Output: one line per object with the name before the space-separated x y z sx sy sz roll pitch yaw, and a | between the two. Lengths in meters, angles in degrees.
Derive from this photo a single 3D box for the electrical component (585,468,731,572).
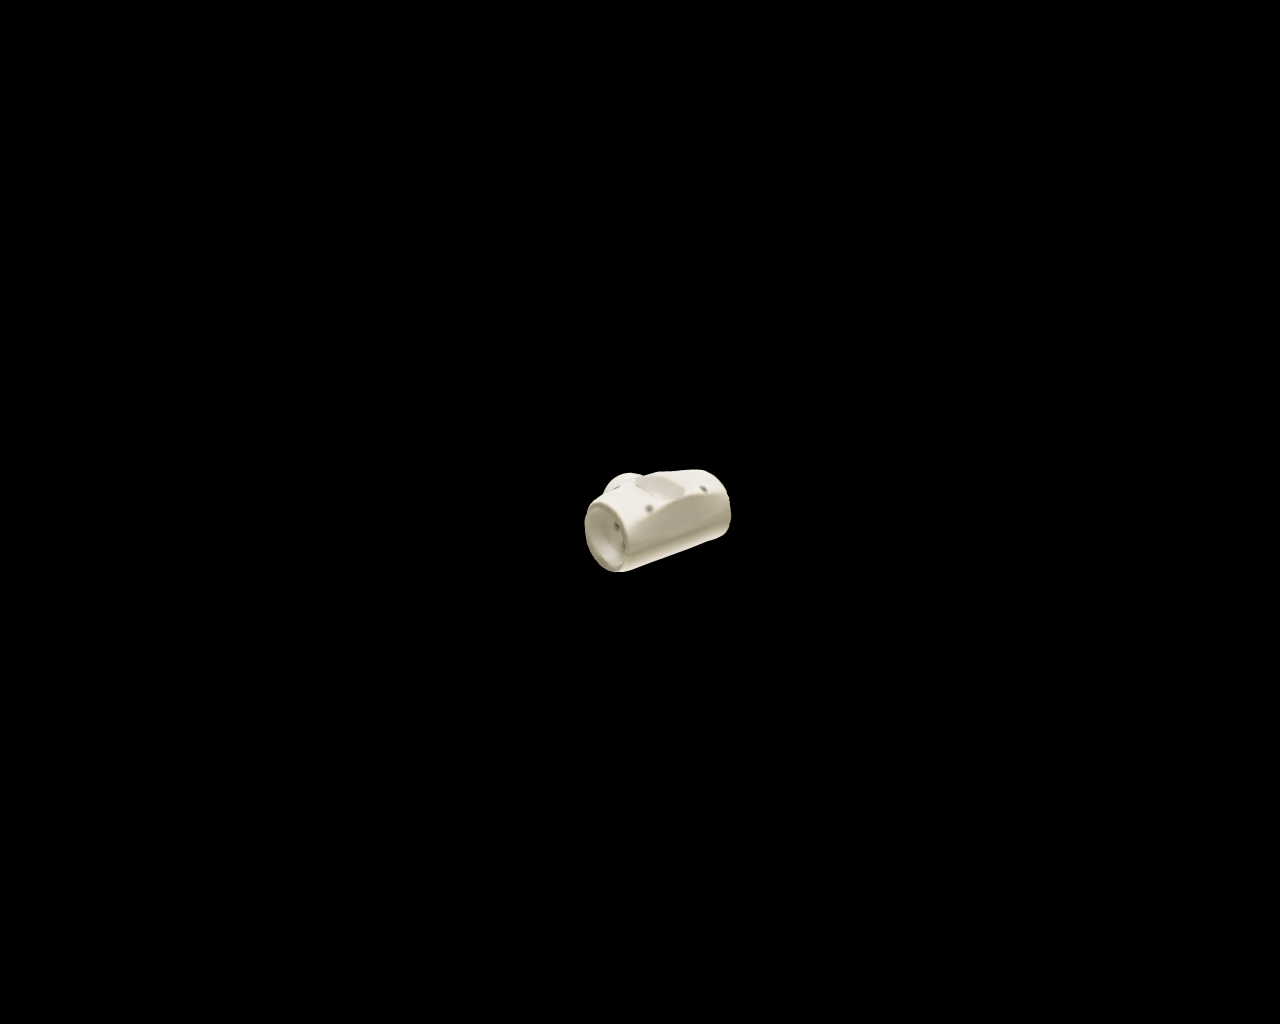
electrical component | 0.001 -0.003 0.650 0.077 0.043 0.079 -18 32 -31
